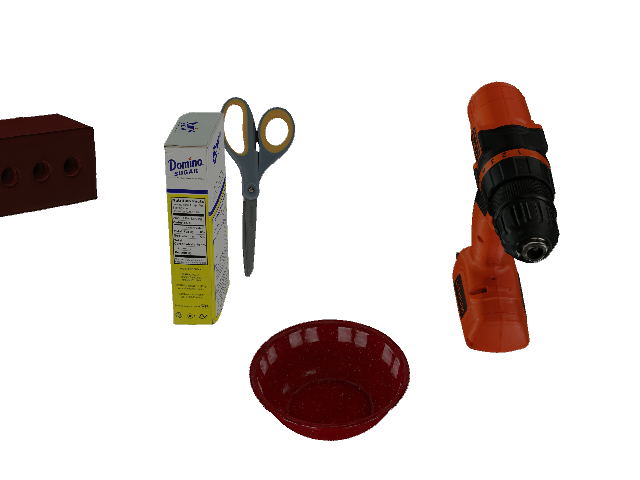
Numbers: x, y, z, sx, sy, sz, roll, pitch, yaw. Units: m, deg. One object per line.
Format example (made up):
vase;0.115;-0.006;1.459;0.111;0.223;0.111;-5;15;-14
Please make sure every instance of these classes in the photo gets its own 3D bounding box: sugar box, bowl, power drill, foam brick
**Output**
sugar box;-0.112;-0.020;0.974;0.048;0.176;0.093;0;25;4
bowl;0.010;0.151;1.084;0.162;0.055;0.162;-1;35;1
power drill;0.142;-0.002;0.824;0.057;0.188;0.184;1;42;0
foam brick;-0.197;-0.052;0.715;0.078;0.053;0.051;-14;26;-37

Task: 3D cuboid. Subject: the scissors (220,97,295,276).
scissors;-0.062;-0.067;1.203;0.096;0.202;0.016;-12;-6;-15
